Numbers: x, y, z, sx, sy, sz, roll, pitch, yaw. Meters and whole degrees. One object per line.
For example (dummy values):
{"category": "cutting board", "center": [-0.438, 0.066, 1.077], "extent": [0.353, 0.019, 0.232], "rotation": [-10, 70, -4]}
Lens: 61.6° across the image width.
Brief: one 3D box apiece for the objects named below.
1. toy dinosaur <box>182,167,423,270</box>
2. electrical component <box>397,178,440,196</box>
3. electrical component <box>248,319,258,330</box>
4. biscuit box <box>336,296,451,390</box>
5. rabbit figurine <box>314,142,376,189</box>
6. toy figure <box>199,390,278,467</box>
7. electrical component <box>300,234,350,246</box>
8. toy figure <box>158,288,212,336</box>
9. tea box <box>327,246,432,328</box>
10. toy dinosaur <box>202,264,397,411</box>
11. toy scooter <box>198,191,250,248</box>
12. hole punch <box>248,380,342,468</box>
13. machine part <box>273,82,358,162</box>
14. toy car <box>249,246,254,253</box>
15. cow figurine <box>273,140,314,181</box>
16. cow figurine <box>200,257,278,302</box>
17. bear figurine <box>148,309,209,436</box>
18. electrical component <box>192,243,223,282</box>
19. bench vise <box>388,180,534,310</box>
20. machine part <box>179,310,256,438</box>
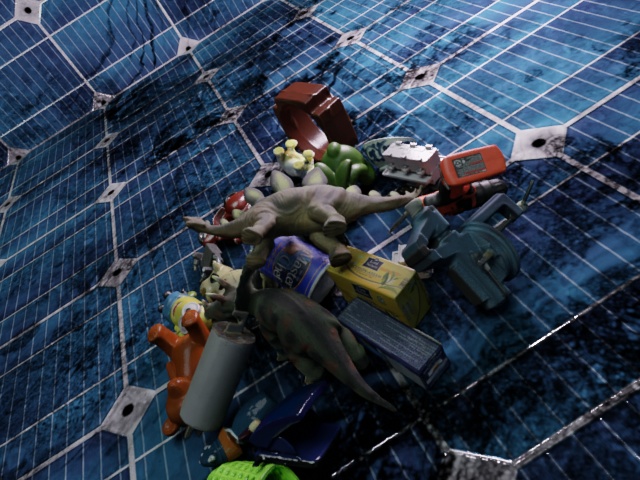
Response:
{"category": "toy dinosaur", "center": [-0.007, -0.052, 0.971], "extent": [0.471, 0.105, 0.199], "rotation": [-2, 42, -16]}
{"category": "electrical component", "center": [0.228, -0.106, 1.114], "extent": [0.119, 0.047, 0.075], "rotation": [18, 60, 44]}
{"category": "electrical component", "center": [-0.170, 0.172, 1.074], "extent": [0.094, 0.063, 0.021], "rotation": [-28, 38, 7]}
{"category": "biscuit box", "center": [0.116, 0.164, 0.889], "extent": [0.063, 0.059, 0.203], "rotation": [-45, 40, -15]}
{"category": "rabbit figurine", "center": [0.057, -0.124, 1.192], "extent": [0.121, 0.159, 0.170], "rotation": [-9, 58, 14]}
{"category": "toy figure", "center": [-0.134, 0.321, 0.894], "extent": [0.058, 0.064, 0.154], "rotation": [42, 81, 13]}
{"category": "electrical component", "center": [-0.002, -0.003, 1.093], "extent": [0.115, 0.134, 0.058], "rotation": [14, 55, 42]}
{"category": "toy figure", "center": [-0.282, 0.156, 1.156], "extent": [0.089, 0.082, 0.180], "rotation": [-4, 10, -36]}
{"category": "tea box", "center": [0.104, 0.083, 0.957], "extent": [0.068, 0.098, 0.170], "rotation": [-48, 39, -19]}
{"category": "toy dinosaur", "center": [-0.043, 0.145, 0.915], "extent": [0.405, 0.192, 0.131], "rotation": [15, 60, 45]}
{"category": "toy scooter", "center": [-0.211, -0.043, 1.329], "extent": [0.135, 0.075, 0.184], "rotation": [18, 63, 46]}
{"category": "hole punch", "center": [-0.041, 0.275, 0.817], "extent": [0.116, 0.092, 0.142], "rotation": [-7, 13, 24]}
{"category": "machine part", "center": [-0.011, -0.293, 1.358], "extent": [0.087, 0.200, 0.202], "rotation": [-44, 39, -18]}
{"category": "toy car", "center": [-0.100, -0.007, 1.204], "extent": [0.161, 0.109, 0.103], "rotation": [-61, 23, -16]}
{"category": "cow figurine", "center": [-0.039, -0.175, 1.353], "extent": [0.068, 0.098, 0.168], "rotation": [-40, 57, -19]}
{"category": "cow figurine", "center": [-0.177, 0.095, 1.149], "extent": [0.195, 0.085, 0.127], "rotation": [-12, 48, 28]}
{"category": "bear figurine", "center": [-0.258, 0.249, 1.004], "extent": [0.120, 0.131, 0.196], "rotation": [-22, 33, 14]}
{"category": "electrical component", "center": [-0.267, 0.052, 1.272], "extent": [0.102, 0.045, 0.078], "rotation": [49, 128, 47]}
{"category": "bench vise", "center": [0.256, -0.010, 0.898], "extent": [0.240, 0.128, 0.224], "rotation": [-38, 71, -24]}
{"category": "machine part", "center": [-0.170, 0.226, 0.894], "extent": [0.079, 0.079, 0.243], "rotation": [34, 105, 50]}
